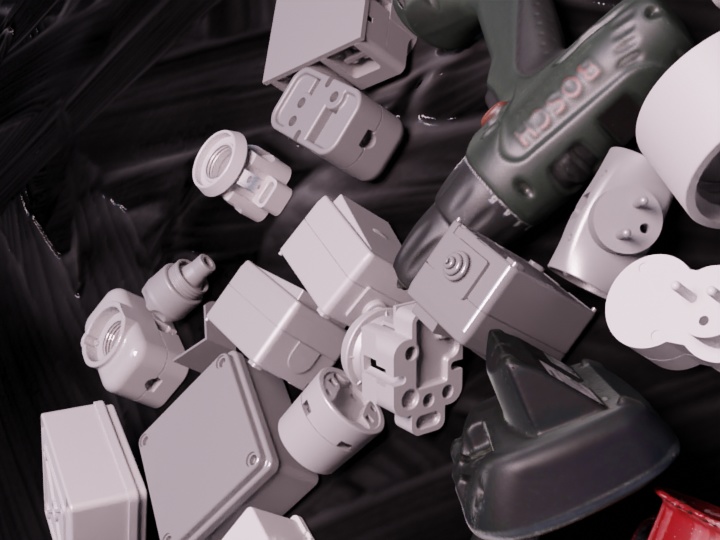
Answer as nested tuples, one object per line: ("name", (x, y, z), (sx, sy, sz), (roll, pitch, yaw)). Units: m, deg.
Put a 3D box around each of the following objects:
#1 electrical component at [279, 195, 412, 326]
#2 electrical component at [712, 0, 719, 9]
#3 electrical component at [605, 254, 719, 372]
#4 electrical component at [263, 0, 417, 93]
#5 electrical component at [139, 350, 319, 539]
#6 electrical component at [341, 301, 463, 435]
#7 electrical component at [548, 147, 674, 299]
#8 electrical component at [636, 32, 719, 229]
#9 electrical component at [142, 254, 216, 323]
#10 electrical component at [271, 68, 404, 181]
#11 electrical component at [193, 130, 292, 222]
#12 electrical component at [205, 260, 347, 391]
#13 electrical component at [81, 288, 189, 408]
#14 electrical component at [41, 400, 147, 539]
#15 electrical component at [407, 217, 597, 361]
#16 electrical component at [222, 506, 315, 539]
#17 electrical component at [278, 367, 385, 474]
("electrical component", (0.000, 0.000, 0.727), (0.061, 0.062, 0.096), (-51, 41, 12))
("electrical component", (0.215, -0.214, 0.633), (0.074, 0.052, 0.138), (-9, 62, 43))
("electrical component", (0.178, 0.021, 0.521), (0.138, 0.074, 0.052), (10, 76, 48))
("electrical component", (-0.008, -0.231, 0.870), (0.105, 0.060, 0.186), (-15, 58, 40))
("electrical component", (-0.095, 0.133, 0.754), (0.109, 0.056, 0.108), (-45, 43, 19))
("electrical component", (0.025, 0.055, 0.669), (0.057, 0.058, 0.078), (20, 116, 52))
("electrical component", (0.143, -0.026, 0.589), (0.077, 0.043, 0.079), (-62, -2, -1))
("electrical component", (0.198, -0.065, 0.527), (0.108, 0.108, 0.060), (-37, 51, 26))
("electrical component", (-0.146, 0.012, 0.887), (0.062, 0.043, 0.043), (-39, 45, 21))
("electrical component", (-0.014, -0.107, 0.806), (0.095, 0.059, 0.053), (35, 95, 50))
("electrical component", (-0.099, -0.079, 0.879), (0.058, 0.057, 0.078), (-57, 40, 5))
("electrical component", (-0.059, 0.035, 0.767), (0.061, 0.062, 0.096), (-55, 40, 0))
("electrical component", (-0.189, 0.062, 0.890), (0.053, 0.059, 0.095), (-50, 41, 13))
("electrical component", (-0.201, 0.174, 0.805), (0.108, 0.056, 0.108), (-128, 38, -47))
("electrical component", (0.074, 0.019, 0.613), (0.061, 0.096, 0.061), (-56, 40, 9))
("electrical component", (-0.063, 0.211, 0.682), (0.099, 0.048, 0.099), (-52, 41, 11))
("electrical component", (-0.020, 0.099, 0.698), (0.047, 0.055, 0.055), (-47, 42, 22))
